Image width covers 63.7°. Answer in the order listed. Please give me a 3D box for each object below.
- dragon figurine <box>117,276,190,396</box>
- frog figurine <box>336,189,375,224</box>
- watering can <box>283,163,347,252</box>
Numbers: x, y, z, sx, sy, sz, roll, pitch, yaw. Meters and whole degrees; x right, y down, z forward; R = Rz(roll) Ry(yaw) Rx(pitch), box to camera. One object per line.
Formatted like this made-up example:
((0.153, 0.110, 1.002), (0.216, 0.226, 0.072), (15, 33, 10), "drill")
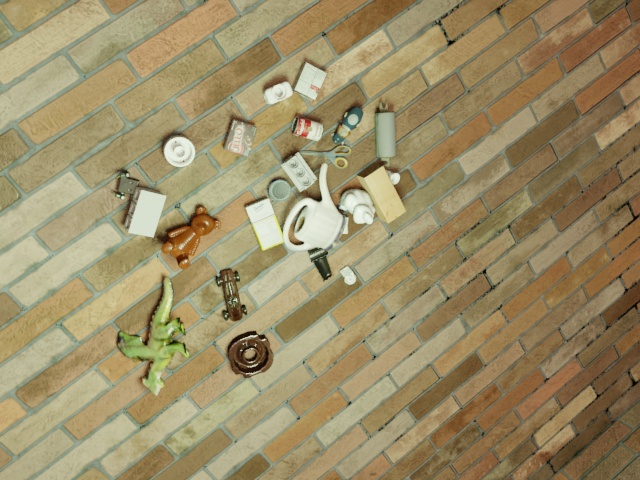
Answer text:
((-0.598, 0.347, 1.826), (0.243, 0.122, 0.408), (-12, 95, -6), "dragon figurine")
((0.149, -0.127, 1.926), (0.136, 0.161, 0.123), (34, 90, -21), "frog figurine")
((0.006, -0.095, 1.896), (0.223, 0.105, 0.345), (25, 102, -28), "watering can")
